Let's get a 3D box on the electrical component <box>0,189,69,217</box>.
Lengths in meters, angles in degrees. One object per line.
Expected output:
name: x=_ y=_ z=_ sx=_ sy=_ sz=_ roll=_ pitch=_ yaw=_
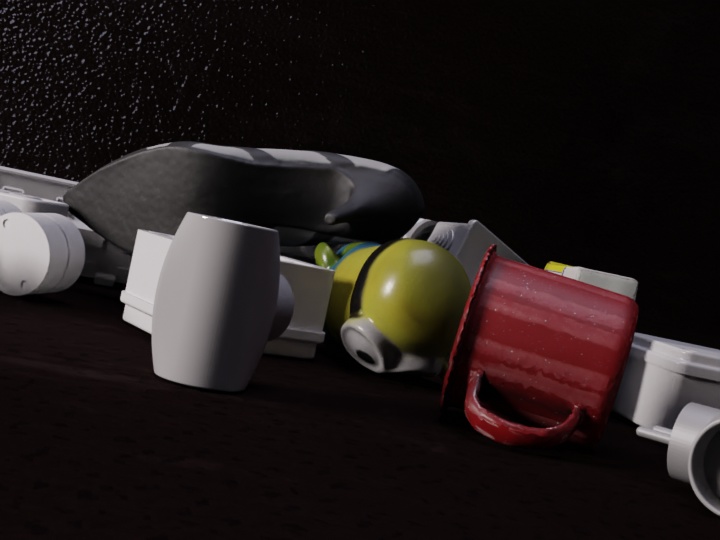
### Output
electrical component: x=-0.262 y=-0.028 z=0.762 sx=0.095 sy=0.059 sz=0.054 roll=12 pitch=2 yaw=9

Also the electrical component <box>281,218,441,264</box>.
electrical component: x=0.000 y=0.000 z=0.889 sx=0.186 sy=0.105 sz=0.060 roll=11 pitch=3 yaw=-31

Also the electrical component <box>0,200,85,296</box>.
electrical component: x=-0.252 y=-0.019 z=0.681 sx=0.138 sy=0.052 sz=0.074 roll=13 pitch=7 yaw=20

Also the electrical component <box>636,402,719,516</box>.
electrical component: x=0.165 y=0.083 z=0.485 sx=0.079 sy=0.043 sz=0.077 roll=13 pitch=2 yaw=37

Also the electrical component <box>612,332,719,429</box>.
electrical component: x=0.228 y=0.081 z=0.695 sx=0.109 sy=0.056 sz=0.109 roll=12 pitch=2 yaw=-8

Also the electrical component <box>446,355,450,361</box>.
electrical component: x=0.079 y=0.054 z=0.809 sx=0.046 sy=0.040 sz=0.040 roll=7 pitch=2 yaw=3

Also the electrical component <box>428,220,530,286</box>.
electrical component: x=0.086 y=0.017 z=0.872 sx=0.100 sy=0.099 sz=0.048 roll=37 pitch=-17 yaw=-32

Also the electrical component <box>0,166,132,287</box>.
electrical component: x=-0.239 y=-0.029 z=0.852 sx=0.121 sy=0.078 sz=0.063 roll=11 pitch=24 yaw=-20

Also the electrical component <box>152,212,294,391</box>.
electrical component: x=-0.058 y=0.016 z=0.520 sx=0.043 sy=0.077 sz=0.079 roll=13 pitch=2 yaw=31

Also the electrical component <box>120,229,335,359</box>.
electrical component: x=-0.082 y=0.016 z=0.667 sx=0.113 sy=0.057 sz=0.078 roll=11 pitch=3 yaw=-34
